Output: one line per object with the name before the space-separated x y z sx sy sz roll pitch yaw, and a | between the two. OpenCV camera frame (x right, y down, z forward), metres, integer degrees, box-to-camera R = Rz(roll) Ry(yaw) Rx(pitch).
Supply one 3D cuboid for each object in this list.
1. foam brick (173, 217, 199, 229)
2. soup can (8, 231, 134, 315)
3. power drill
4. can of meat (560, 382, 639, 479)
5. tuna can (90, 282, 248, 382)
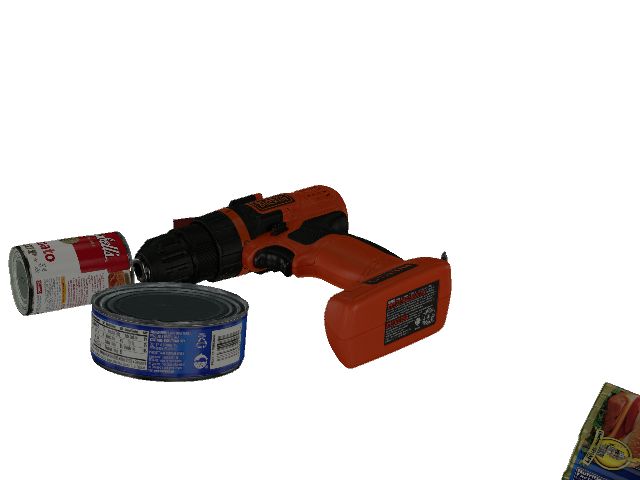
foam brick | -0.135 0.005 1.265 0.078 0.053 0.051 -5 27 -5
soup can | -0.238 0.031 1.016 0.102 0.068 0.069 -9 4 -30
power drill | -0.015 0.021 0.760 0.184 0.057 0.188 -20 35 -34
can of meat | 0.233 0.160 0.788 0.084 0.057 0.102 21 40 22
tuna can | -0.083 0.049 0.586 0.086 0.034 0.086 4 11 -1
